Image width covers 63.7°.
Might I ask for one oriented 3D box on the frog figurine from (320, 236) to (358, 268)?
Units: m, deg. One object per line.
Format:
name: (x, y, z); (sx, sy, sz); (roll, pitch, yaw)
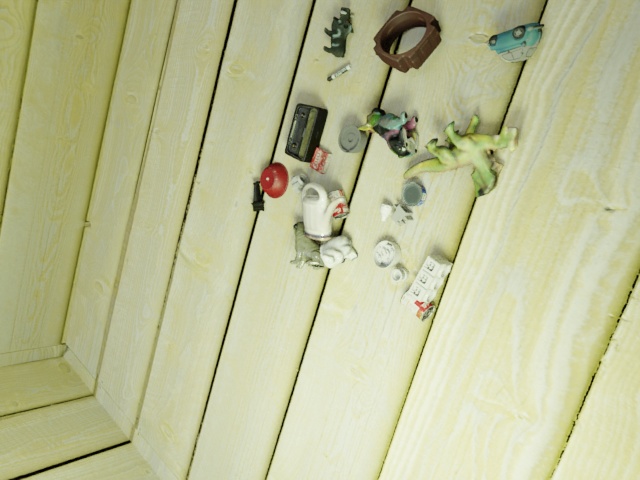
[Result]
frog figurine: (0.053, 0.043, 1.955); (0.137, 0.159, 0.122); (7, 93, 40)

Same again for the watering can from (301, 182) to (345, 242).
watering can: (0.006, -0.098, 1.951); (0.350, 0.104, 0.222); (-152, 55, -62)

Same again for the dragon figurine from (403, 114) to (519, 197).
dragon figurine: (0.467, -0.246, 1.665); (0.403, 0.123, 0.245); (-46, 70, 40)
